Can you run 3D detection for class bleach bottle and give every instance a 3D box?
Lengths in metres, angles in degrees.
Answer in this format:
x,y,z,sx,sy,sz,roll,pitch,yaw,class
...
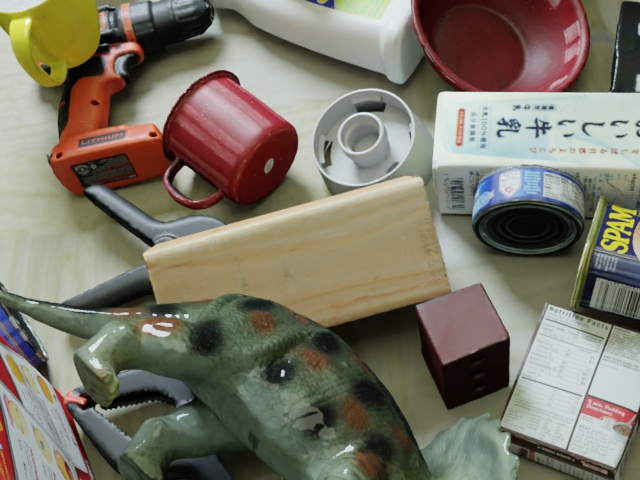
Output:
x,y,z,sx,sy,sz,roll,pitch,yaw,class
-0.019,-0.222,0.988,0.251,0.068,0.102,18,57,22,bleach bottle

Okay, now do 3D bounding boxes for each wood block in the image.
x,y,z,sx,sy,sz,roll,pitch,yaw,class
-0.017,0.021,0.802,0.206,0.091,0.090,-15,94,-1,wood block

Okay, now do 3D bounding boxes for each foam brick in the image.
x,y,z,sx,sy,sz,roll,pitch,yaw,class
0.104,0.077,0.774,0.053,0.078,0.051,-21,56,-3,foam brick

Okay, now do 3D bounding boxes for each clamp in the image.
x,y,z,sx,sy,sz,roll,pitch,yaw,class
-0.129,0.006,0.880,0.171,0.039,0.120,-3,73,2,clamp
-0.087,0.134,0.798,0.210,0.036,0.164,16,62,15,clamp

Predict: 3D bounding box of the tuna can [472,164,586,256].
x,y,z,sx,sy,sz,roll,pitch,yaw,class
0.160,-0.021,0.820,0.086,0.086,0.033,2,61,11,tuna can

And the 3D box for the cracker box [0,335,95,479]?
x,y,z,sx,sy,sz,roll,pitch,yaw,class
-0.213,0.148,0.707,0.072,0.213,0.164,-27,58,-5,cracker box

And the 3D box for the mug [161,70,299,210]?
x,y,z,sx,sy,sz,roll,pitch,yaw,class
-0.080,-0.074,0.896,0.082,0.093,0.117,38,77,23,mug

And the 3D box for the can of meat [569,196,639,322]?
x,y,z,sx,sy,sz,roll,pitch,yaw,class
0.236,0.018,0.783,0.084,0.057,0.102,15,33,15,can of meat

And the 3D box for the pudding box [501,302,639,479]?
x,y,z,sx,sy,sz,roll,pitch,yaw,class
0.186,0.109,0.764,0.090,0.039,0.113,18,61,21,pudding box

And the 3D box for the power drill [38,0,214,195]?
x,y,z,sx,sy,sz,roll,pitch,yaw,class
-0.178,-0.139,0.971,0.184,0.057,0.187,-15,54,6,power drill

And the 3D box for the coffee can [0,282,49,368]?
x,y,z,sx,sy,sz,roll,pitch,yaw,class
-0.298,0.090,0.824,0.140,0.103,0.103,-34,59,-11,coffee can

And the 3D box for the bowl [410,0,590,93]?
x,y,z,sx,sy,sz,roll,pitch,yaw,class
0.146,-0.177,0.916,0.162,0.055,0.162,5,70,-13,bowl
